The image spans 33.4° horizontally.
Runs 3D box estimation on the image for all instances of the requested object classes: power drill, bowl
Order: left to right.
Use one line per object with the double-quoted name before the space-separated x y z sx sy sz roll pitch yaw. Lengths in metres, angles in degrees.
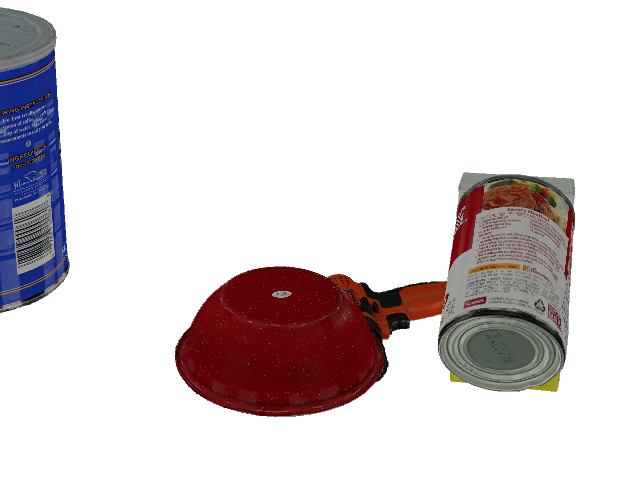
"bowl" -0.030 0.065 0.811 0.162 0.055 0.162 2 27 -1
"power drill" 0.100 0.084 1.136 0.187 0.057 0.184 -5 28 -10

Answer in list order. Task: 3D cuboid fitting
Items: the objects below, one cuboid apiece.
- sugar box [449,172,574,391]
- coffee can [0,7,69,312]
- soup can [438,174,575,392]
"sugar box" 0.157 0.035 0.885 0.093 0.176 0.048 3 23 12
"coffee can" -0.191 -0.045 0.576 0.103 0.140 0.103 3 27 -2
"soup can" 0.103 0.023 0.584 0.068 0.102 0.068 9 -42 8
